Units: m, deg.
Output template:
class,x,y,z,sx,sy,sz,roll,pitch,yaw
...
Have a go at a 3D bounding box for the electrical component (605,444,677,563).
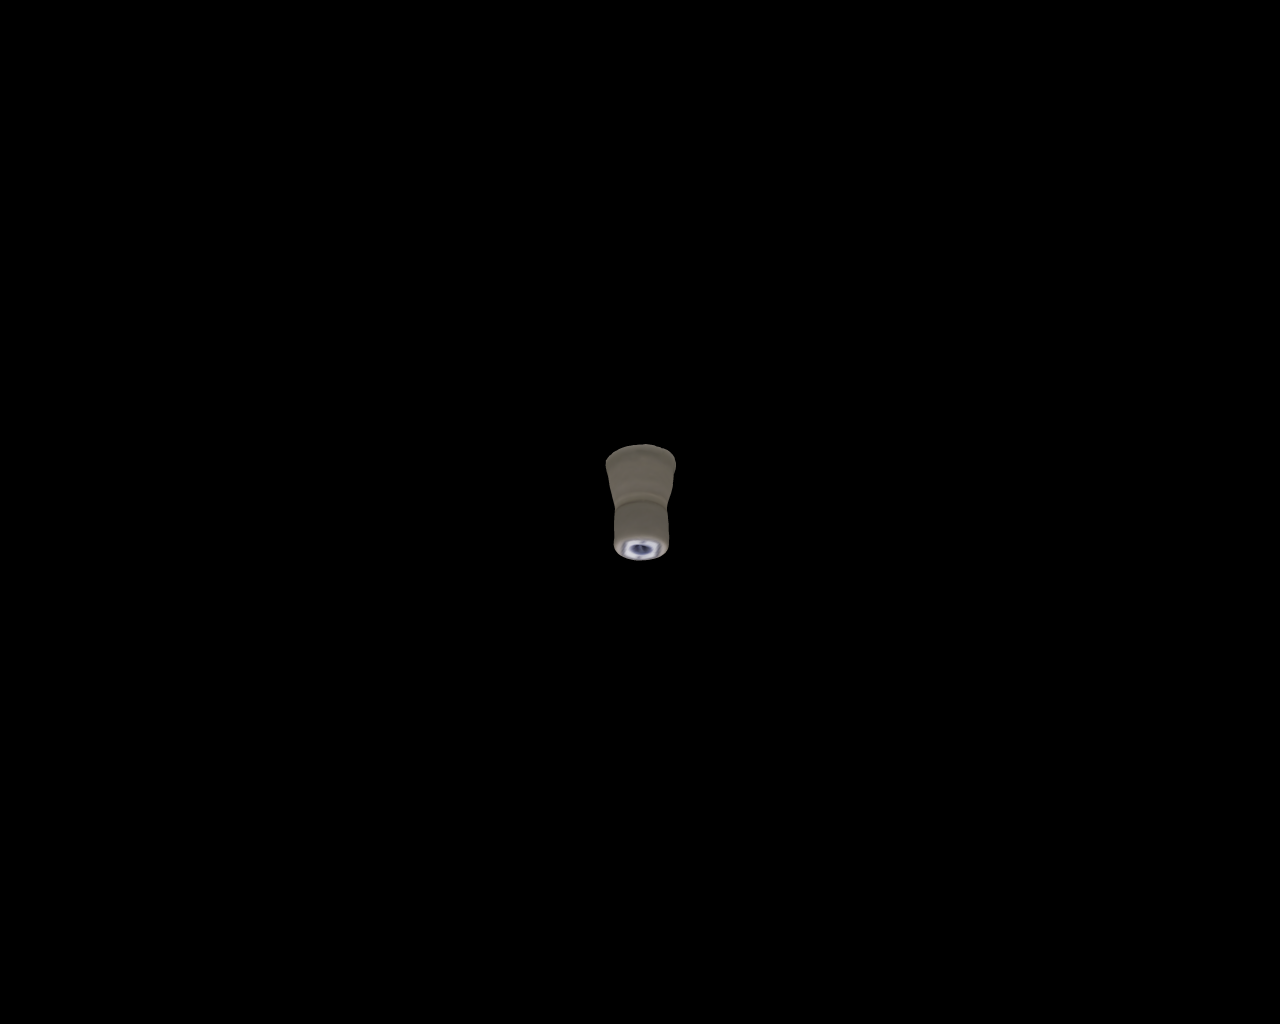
class,x,y,z,sx,sy,sz,roll,pitch,yaw
electrical component,0.001,-0.003,0.650,0.044,0.065,0.044,0,-31,0
